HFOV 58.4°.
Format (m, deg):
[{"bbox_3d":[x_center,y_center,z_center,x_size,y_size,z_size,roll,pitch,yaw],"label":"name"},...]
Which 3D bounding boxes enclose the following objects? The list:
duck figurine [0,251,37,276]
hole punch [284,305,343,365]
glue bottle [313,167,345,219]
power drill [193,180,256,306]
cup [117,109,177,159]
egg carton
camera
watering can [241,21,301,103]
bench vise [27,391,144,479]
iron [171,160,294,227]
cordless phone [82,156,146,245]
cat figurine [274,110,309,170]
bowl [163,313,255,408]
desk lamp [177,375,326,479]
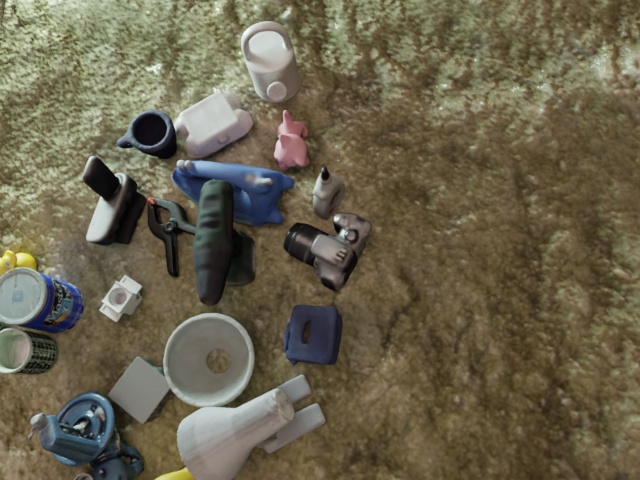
[{"bbox_3d":[-0.613,0.068,1.116,0.077,0.086,0.105,22,78,10],"label":"duck figurine"},{"bbox_3d":[-0.014,0.174,1.036,0.101,0.091,0.109,6,75,6],"label":"hole punch"},{"bbox_3d":[0.013,-0.097,1.063,0.037,0.173,0.078,28,79,12],"label":"glue bottle"},{"bbox_3d":[-0.172,0.019,1.029,0.075,0.208,0.229,-5,75,4],"label":"power drill"},{"bbox_3d":[-0.340,-0.198,1.161,0.118,0.095,0.091,-21,74,-1],"label":"cup"},{"bbox_3d":[-0.218,-0.235,1.174,0.150,0.069,0.107,-32,75,-4],"label":"egg carton"},{"bbox_3d":[0.010,0.004,1.074,0.136,0.101,0.143,26,79,11],"label":"camera"},{"bbox_3d":[-0.095,-0.356,1.131,0.101,0.194,0.172,-34,75,-4],"label":"watering can"},{"bbox_3d":[-0.379,0.341,0.954,0.207,0.220,0.121,37,81,13],"label":"bench vise"},{"bbox_3d":[-0.188,-0.114,1.101,0.258,0.141,0.119,13,76,8],"label":"iron"},{"bbox_3d":[-0.418,-0.073,1.086,0.094,0.185,0.148,11,76,8],"label":"cordless phone"},{"bbox_3d":[-0.058,-0.191,1.124,0.067,0.118,0.128,-7,74,3],"label":"cat figurine"},{"bbox_3d":[-0.194,0.221,1.046,0.167,0.075,0.167,-1,75,4],"label":"bowl"},{"bbox_3d":[-0.108,0.304,0.945,0.203,0.213,0.118,-29,74,-3],"label":"desk lamp"}]
